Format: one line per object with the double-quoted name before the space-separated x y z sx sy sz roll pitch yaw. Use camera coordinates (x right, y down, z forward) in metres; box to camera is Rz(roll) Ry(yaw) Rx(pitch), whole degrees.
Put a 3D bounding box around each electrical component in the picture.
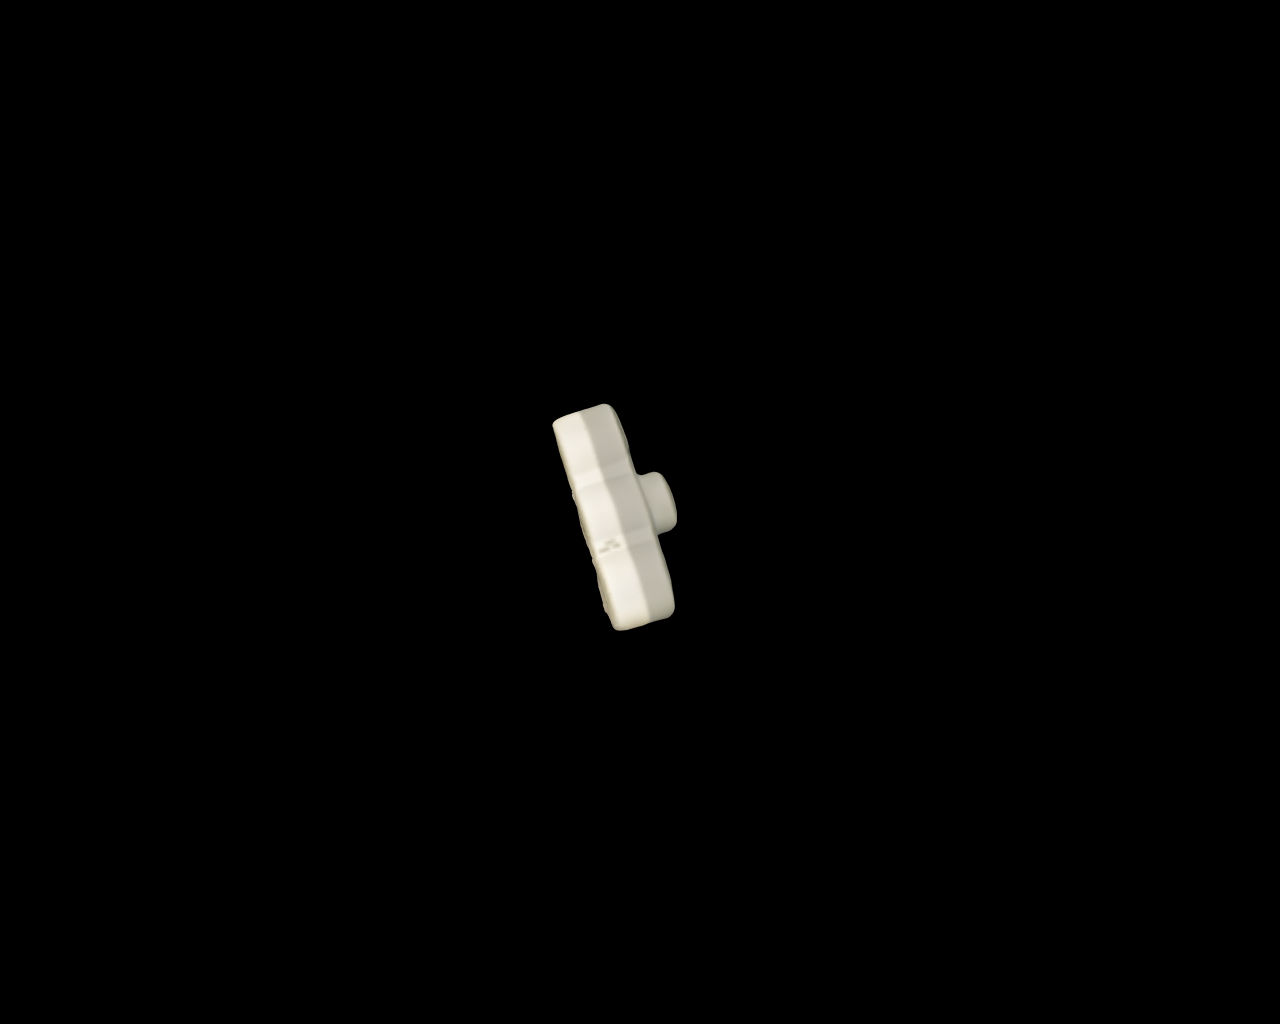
"electrical component" 0.001 -0.003 0.650 0.074 0.138 0.052 -17 -15 -5
